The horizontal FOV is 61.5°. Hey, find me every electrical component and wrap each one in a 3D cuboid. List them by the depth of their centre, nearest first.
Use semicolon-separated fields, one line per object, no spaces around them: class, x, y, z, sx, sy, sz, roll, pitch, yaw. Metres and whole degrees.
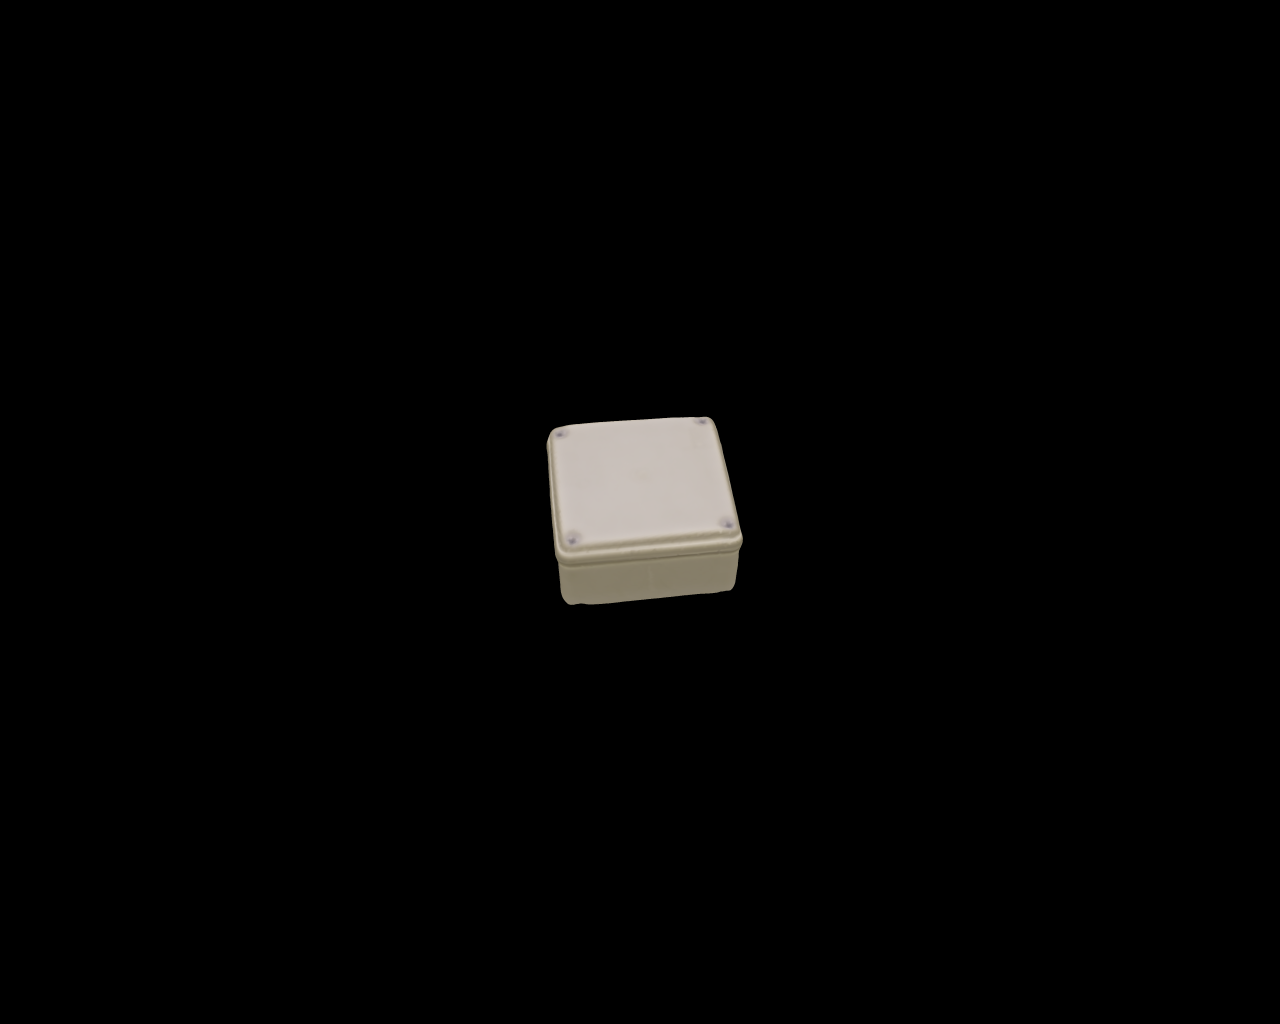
electrical component;0.001;-0.003;0.650;0.109;0.109;0.056;-4;-43;-4
